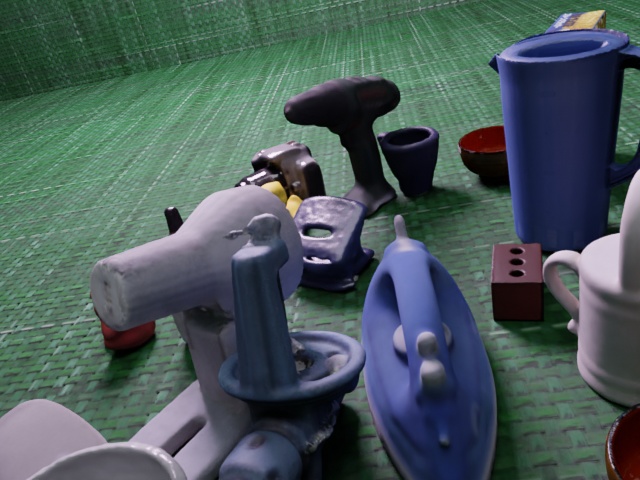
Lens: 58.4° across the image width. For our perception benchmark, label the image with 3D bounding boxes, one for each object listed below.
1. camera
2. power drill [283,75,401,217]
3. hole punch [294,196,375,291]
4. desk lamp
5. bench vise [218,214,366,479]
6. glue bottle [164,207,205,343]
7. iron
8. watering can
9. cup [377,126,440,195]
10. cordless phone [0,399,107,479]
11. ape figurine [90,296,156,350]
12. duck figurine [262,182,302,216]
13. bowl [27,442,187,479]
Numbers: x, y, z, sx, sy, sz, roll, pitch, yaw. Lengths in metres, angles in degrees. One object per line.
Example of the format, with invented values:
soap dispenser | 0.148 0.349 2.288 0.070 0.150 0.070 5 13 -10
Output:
camera | -0.082 -0.104 0.959 0.137 0.101 0.142 -28 31 -25
power drill | 0.048 -0.145 0.864 0.075 0.209 0.230 12 37 38
hole punch | 0.007 0.003 0.737 0.108 0.091 0.101 7 34 32
desk lamp | -0.102 0.078 0.516 0.117 0.214 0.204 11 36 37
bench vise | -0.024 0.104 0.429 0.121 0.220 0.207 -12 28 3
glue bottle | -0.143 0.040 0.645 0.078 0.173 0.037 -8 29 10
iron | 0.089 0.090 0.488 0.118 0.142 0.258 -10 28 5
watering can | 0.270 0.033 0.460 0.172 0.194 0.101 0 31 23
cup | 0.137 -0.124 0.908 0.092 0.095 0.117 -30 32 -28
cordless phone | -0.261 0.167 0.452 0.094 0.185 0.148 -2 30 20
ape figurine | -0.246 0.086 0.692 0.076 0.092 0.078 -9 29 8
duck figurine | -0.064 -0.047 0.863 0.077 0.086 0.105 8 35 34
bowl | -0.163 0.233 0.408 0.167 0.075 0.167 -10 28 6
